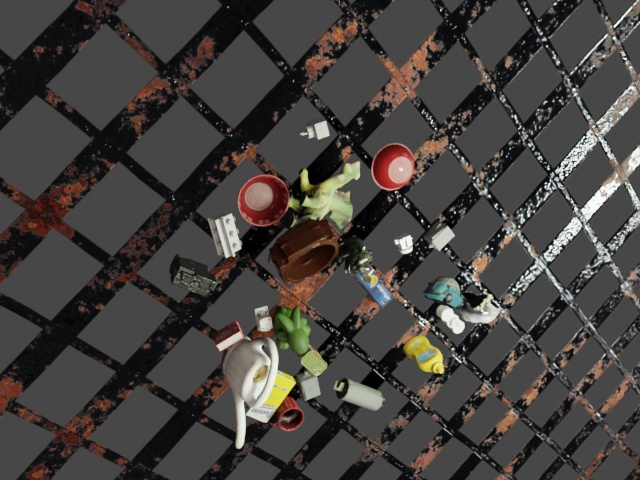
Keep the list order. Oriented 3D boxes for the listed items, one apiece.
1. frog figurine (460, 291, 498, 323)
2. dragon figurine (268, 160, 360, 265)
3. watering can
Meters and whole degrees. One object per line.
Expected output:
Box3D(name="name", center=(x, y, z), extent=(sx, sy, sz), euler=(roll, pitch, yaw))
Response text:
Box3D(name="frog figurine", center=(0.615, 0.282, 1.978), extent=(0.137, 0.126, 0.156), euler=(-14, 127, 19))
Box3D(name="dragon figurine", center=(0.005, -0.082, 1.621), extent=(0.242, 0.124, 0.404), euler=(12, 115, -33))
Box3D(name="watering can", center=(-0.239, 0.448, 1.615), extent=(0.103, 0.227, 0.345), euler=(16, 101, -44))
